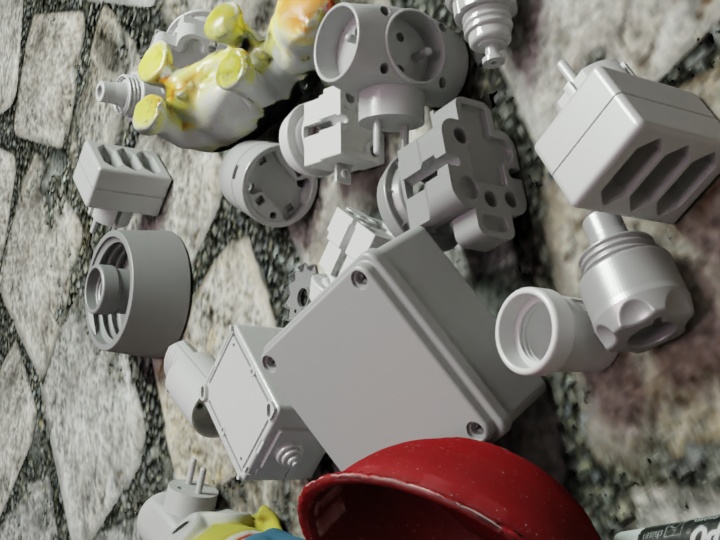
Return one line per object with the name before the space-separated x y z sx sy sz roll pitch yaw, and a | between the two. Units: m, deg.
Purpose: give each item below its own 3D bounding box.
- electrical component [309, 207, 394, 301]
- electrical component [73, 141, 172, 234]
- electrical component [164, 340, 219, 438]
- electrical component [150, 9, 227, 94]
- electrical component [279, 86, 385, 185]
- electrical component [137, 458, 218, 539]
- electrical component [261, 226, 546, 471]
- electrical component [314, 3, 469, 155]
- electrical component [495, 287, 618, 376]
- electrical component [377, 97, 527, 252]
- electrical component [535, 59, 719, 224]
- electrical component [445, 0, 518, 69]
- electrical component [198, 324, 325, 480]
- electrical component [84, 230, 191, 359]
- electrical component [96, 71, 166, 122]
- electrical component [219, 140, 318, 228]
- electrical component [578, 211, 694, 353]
electrical component | 0.000 0.000 0.634 0.066 0.048 0.055 39 109 50
electrical component | -0.209 -0.062 0.917 0.047 0.066 0.076 54 127 44
electrical component | -0.119 0.084 0.787 0.081 0.043 0.043 38 115 51
electrical component | -0.118 -0.160 0.804 0.057 0.078 0.058 -100 33 -53
electrical component | -0.017 -0.085 0.672 0.055 0.048 0.066 -11 76 46
electrical component | -0.124 0.177 0.778 0.077 0.044 0.079 21 100 58
electrical component | 0.019 0.052 0.553 0.108 0.056 0.109 52 133 6
electrical component | 0.018 -0.101 0.596 0.044 0.077 0.079 -11 76 53
electrical component | 0.093 0.029 0.498 0.040 0.046 0.040 -12 75 53
electrical component | 0.046 -0.043 0.566 0.057 0.058 0.078 -30 62 46
electrical component | 0.111 -0.066 0.470 0.047 0.066 0.076 -55 44 34
electrical component | 0.065 -0.144 0.569 0.040 0.040 0.078 -28 63 49
electrical component | -0.050 0.088 0.676 0.061 0.061 0.096 -62 41 27
electrical component | -0.190 0.018 0.882 0.108 0.060 0.108 -12 75 53
electrical component | -0.191 -0.146 0.908 0.048 0.062 0.048 -6 83 53
electrical component | -0.064 -0.060 0.725 0.047 0.055 0.055 25 105 57
electrical component | 0.116 0.002 0.472 0.043 0.043 0.062 -46 49 41
